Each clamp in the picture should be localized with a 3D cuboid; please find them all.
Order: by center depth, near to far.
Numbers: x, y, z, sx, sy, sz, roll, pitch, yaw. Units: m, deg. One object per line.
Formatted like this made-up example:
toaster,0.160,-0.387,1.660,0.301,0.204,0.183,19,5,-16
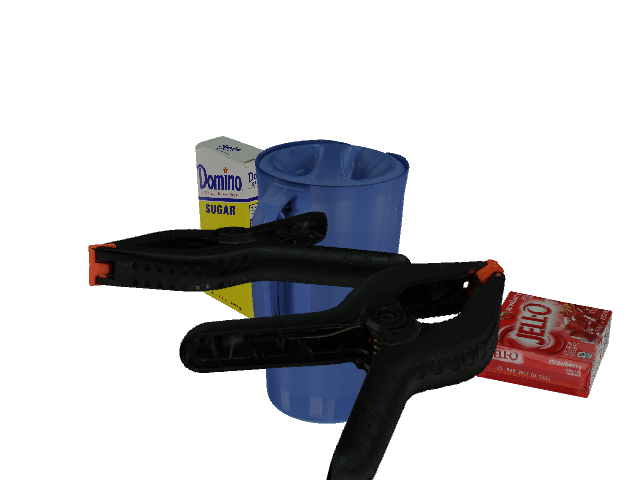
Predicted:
clamp,0.033,0.057,0.508,0.171,0.039,0.120,-19,47,-25
clamp,-0.051,0.012,0.737,0.209,0.036,0.165,-5,14,-28

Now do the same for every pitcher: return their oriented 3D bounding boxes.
pitcher,0.000,0.041,0.954,0.149,0.243,0.145,-3,22,-13

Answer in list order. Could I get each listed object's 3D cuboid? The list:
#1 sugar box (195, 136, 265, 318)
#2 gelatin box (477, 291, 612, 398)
sugar box,-0.089,-0.015,1.134,0.048,0.176,0.093,-21,28,-35
gelatin box,0.152,0.068,0.718,0.073,0.030,0.089,11,23,21
